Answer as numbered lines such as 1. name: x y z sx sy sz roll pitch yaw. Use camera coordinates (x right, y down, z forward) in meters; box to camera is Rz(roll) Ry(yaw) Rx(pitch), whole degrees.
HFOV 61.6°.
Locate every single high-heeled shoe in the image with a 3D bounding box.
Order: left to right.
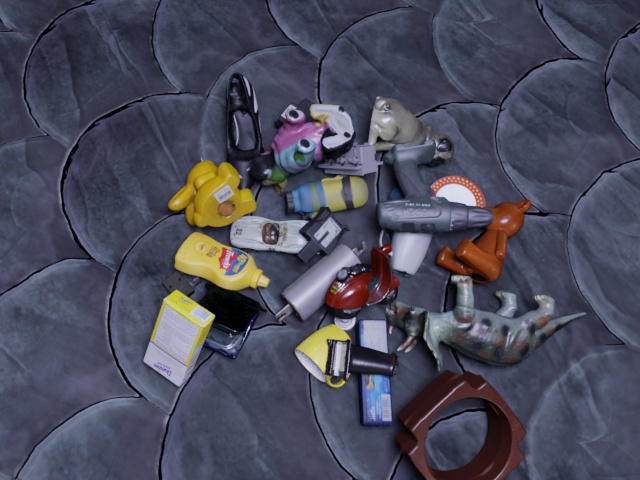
1. high-heeled shoe: -0.169 -0.234 1.170 0.086 0.145 0.249 -4 70 -2

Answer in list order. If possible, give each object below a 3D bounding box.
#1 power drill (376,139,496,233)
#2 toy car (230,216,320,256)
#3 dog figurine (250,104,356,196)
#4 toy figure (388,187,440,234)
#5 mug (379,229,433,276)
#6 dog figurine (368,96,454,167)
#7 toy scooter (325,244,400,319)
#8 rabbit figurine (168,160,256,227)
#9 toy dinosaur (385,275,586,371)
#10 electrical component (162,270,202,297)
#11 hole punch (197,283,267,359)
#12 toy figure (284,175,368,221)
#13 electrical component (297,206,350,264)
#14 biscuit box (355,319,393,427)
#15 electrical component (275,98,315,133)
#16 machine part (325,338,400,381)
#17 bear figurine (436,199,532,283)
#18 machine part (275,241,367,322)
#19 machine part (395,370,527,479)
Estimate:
1. power drill: 0.224 -0.104 1.108 0.232 0.086 0.207 -7 65 1
2. toy car: -0.090 -0.008 1.144 0.202 0.056 0.073 5 72 0
3. dog figurine: -0.044 -0.181 1.134 0.191 0.219 0.108 -15 74 -29
4. toy figure: 0.221 -0.066 1.156 0.155 0.057 0.064 28 75 26
5. mug: 0.176 0.017 1.131 0.109 0.081 0.107 18 77 -14
6. dog figurine: 0.207 -0.238 1.176 0.191 0.172 0.121 10 83 9
7. toy scooter: 0.092 0.076 1.061 0.184 0.135 0.075 -11 32 -35
8. rabbit figurine: -0.235 -0.099 1.146 0.162 0.121 0.173 -41 48 5
9. toy dinosaur: 0.339 0.183 1.070 0.405 0.131 0.192 14 85 -2
10. electrical component: -0.297 0.097 1.121 0.094 0.021 0.063 -41 77 -13
11. hole punch: -0.191 0.162 1.077 0.142 0.092 0.116 20 34 10
12. toy figure: 0.015 -0.090 1.157 0.180 0.089 0.082 -8 112 -9
13. electrical component: -0.002 -0.003 1.100 0.074 0.048 0.119 42 79 -18
14. biscuit box: 0.106 0.261 1.059 0.059 0.062 0.202 0 72 -3
15. electrical component: -0.035 -0.253 1.227 0.134 0.058 0.115 36 72 10
16. machine part: 0.079 0.227 1.011 0.139 0.039 0.084 6 65 -6
17. bear figurine: 0.349 -0.014 1.121 0.132 0.120 0.196 29 74 -10
18. machine part: 0.005 0.086 1.107 0.243 0.079 0.079 -40 77 -14
19. machine part: 0.256 0.359 0.989 0.201 0.087 0.201 -40 101 -8
